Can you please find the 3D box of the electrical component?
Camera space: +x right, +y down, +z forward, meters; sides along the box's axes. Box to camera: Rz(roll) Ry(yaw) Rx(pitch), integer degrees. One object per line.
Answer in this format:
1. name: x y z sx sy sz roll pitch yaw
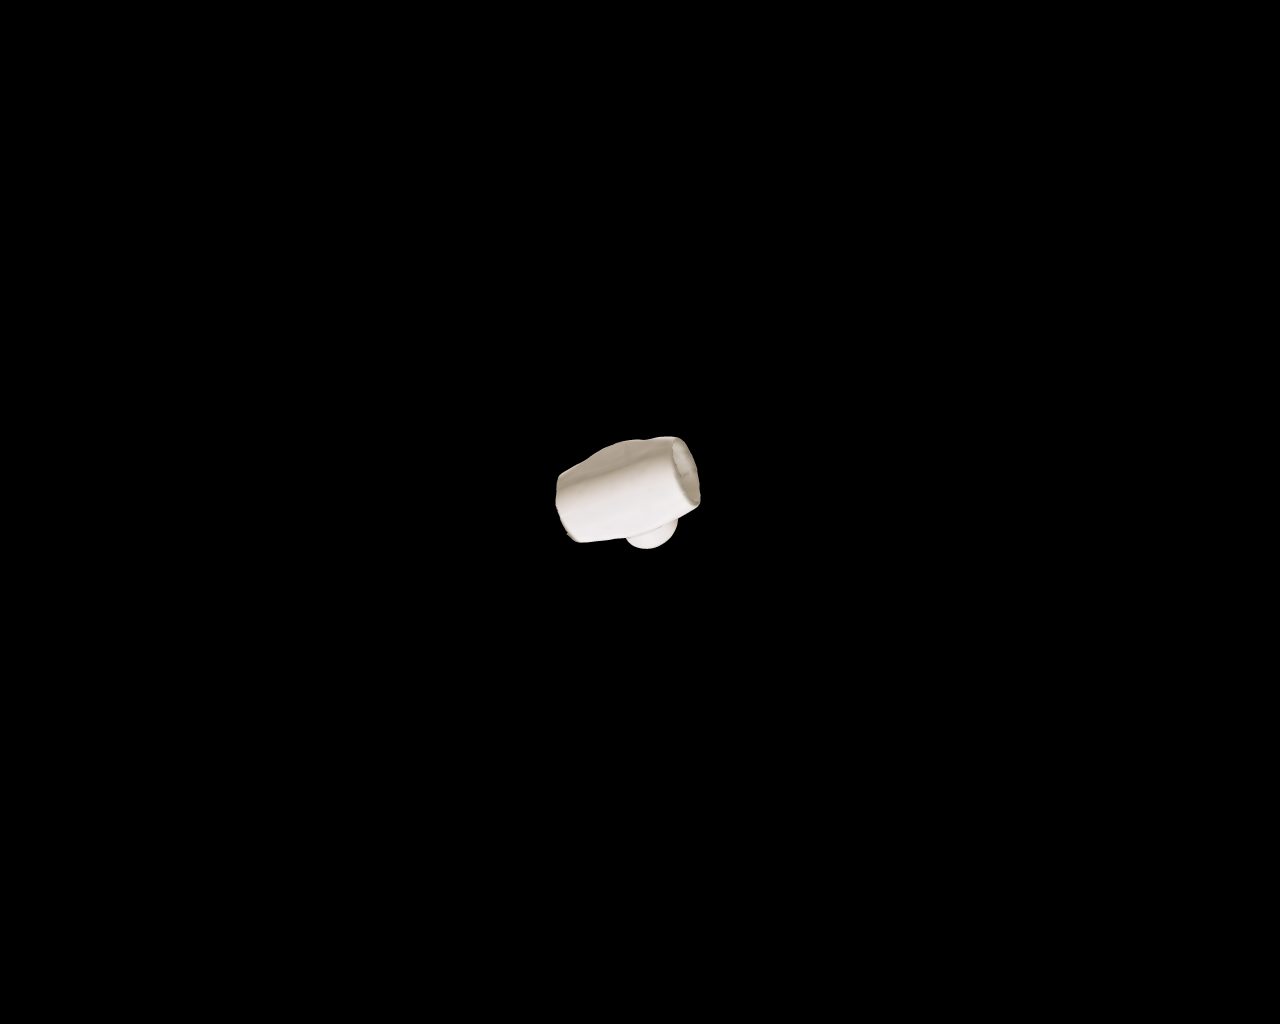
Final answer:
1. electrical component: 0.001 -0.003 0.650 0.077 0.044 0.079 -18 -44 19
